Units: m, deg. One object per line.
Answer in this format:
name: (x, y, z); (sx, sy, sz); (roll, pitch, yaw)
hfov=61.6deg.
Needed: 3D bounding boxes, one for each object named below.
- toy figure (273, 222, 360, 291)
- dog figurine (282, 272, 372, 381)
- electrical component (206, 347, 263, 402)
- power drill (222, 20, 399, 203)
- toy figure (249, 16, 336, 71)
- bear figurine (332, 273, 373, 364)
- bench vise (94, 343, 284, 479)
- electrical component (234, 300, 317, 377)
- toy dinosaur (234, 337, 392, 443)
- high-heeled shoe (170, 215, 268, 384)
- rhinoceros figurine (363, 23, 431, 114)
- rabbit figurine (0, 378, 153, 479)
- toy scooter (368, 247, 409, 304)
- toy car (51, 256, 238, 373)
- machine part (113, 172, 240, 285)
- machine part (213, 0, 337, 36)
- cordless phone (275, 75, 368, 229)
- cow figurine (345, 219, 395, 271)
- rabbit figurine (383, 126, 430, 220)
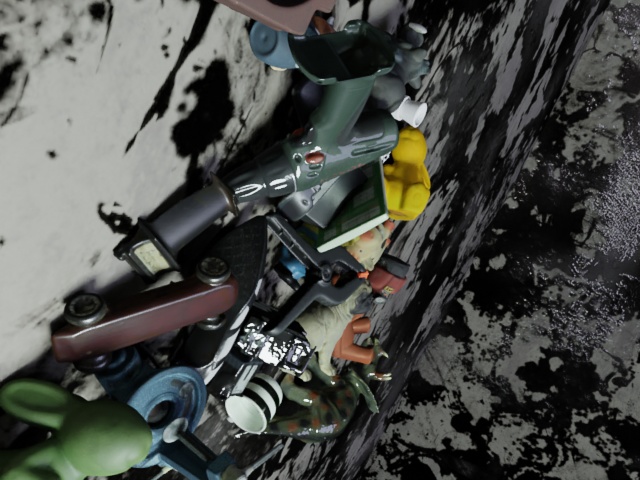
toy figure: (-0.002, -0.004, 0.860); (0.180, 0.089, 0.082); (-44, 170, -13)
dog figurine: (-0.008, 0.135, 0.950); (0.172, 0.121, 0.190); (3, 117, -49)
electrical component: (-0.131, 0.200, 0.873); (0.119, 0.048, 0.074); (-62, 158, 4)
power drill: (-0.006, -0.128, 0.594); (0.232, 0.086, 0.207); (-18, 148, -19)
toy figure: (-0.018, -0.220, 0.604); (0.064, 0.057, 0.154); (-26, 180, 35)
bear figurine: (0.062, 0.166, 1.143); (0.120, 0.132, 0.195); (-92, -169, -45)
bench vise: (-0.166, 0.230, 0.617); (0.129, 0.241, 0.223); (-32, 129, -41)
electrical component: (-0.079, 0.136, 0.794); (0.058, 0.115, 0.134); (-59, -160, 0)
toy dinosaur: (0.009, 0.363, 1.173); (0.405, 0.192, 0.131); (-35, 144, -48)
high-heeled shoe: (-0.127, 0.090, 0.729); (0.248, 0.086, 0.145); (-58, 169, -11)
rhinoceros figurine: (0.095, -0.239, 0.735); (0.073, 0.112, 0.190); (86, 21, -45)
rabbit figurine: (-0.247, 0.210, 0.512); (0.170, 0.159, 0.121); (-32, 151, -15)
toy scooter: (0.120, 0.085, 1.145); (0.135, 0.075, 0.184); (-64, -164, 8)
toy car: (-0.183, 0.076, 0.582); (0.202, 0.053, 0.089); (-17, 139, -30)
machine part: (-0.151, -0.012, 0.587); (0.139, 0.039, 0.084); (-41, 145, -11)
machine part: (-0.041, -0.288, 0.435); (0.201, 0.087, 0.201); (-10, 125, -62)
cordless phone: (-0.016, -0.118, 0.724); (0.146, 0.089, 0.184); (-49, 143, -21)
cow figurine: (0.081, 0.008, 1.009); (0.127, 0.085, 0.195); (-57, 171, -12)
rabbit figurine: (0.168, -0.127, 1.029); (0.162, 0.122, 0.173); (20, 80, -66)
